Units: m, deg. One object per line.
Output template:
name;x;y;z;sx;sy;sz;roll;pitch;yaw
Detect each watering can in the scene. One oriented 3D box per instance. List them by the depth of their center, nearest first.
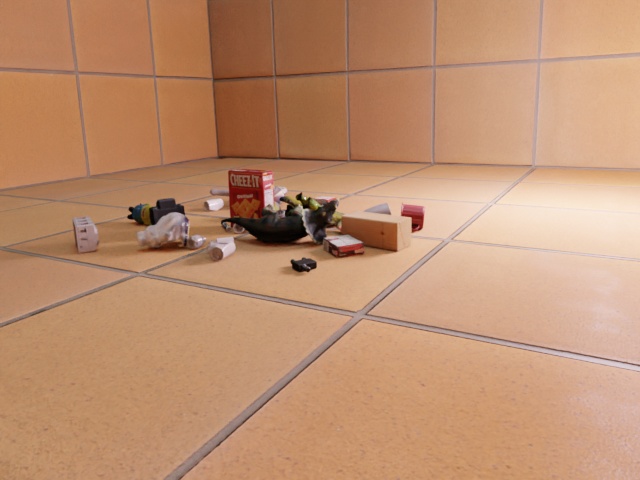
watering can;-0.304;-0.206;2.314;0.349;0.103;0.226;-6;16;-22

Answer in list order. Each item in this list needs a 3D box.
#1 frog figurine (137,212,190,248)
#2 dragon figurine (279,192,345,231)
frog figurine;-0.505;-0.032;1.662;0.159;0.120;0.140;6;31;-17
dragon figurine;0.006;-0.097;1.928;0.242;0.121;0.415;15;11;-23
